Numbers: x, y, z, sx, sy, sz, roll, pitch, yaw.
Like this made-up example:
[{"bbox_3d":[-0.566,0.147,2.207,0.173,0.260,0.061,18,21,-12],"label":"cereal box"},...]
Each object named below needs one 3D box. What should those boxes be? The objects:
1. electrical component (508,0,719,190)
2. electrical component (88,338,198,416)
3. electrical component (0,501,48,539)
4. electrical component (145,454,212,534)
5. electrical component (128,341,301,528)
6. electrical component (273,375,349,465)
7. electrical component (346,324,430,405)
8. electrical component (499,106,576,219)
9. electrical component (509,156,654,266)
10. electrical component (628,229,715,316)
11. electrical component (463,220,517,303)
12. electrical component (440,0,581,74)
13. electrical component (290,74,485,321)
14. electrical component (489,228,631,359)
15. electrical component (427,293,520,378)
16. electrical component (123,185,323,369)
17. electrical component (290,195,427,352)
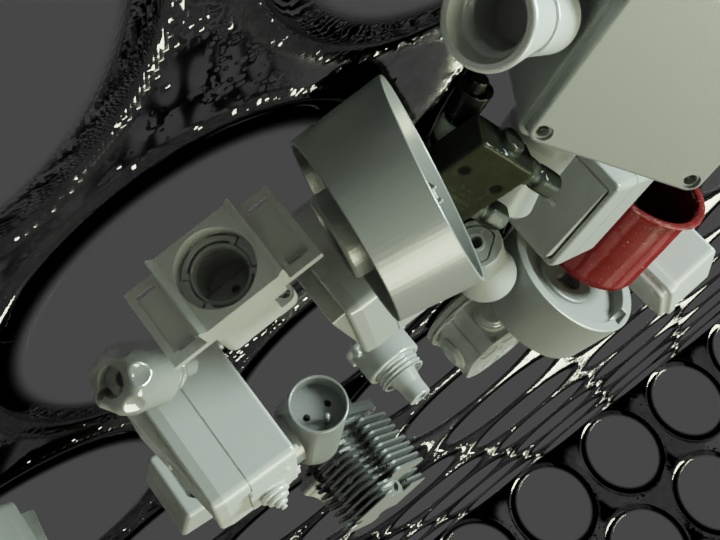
[{"bbox_3d":[0.145,-0.104,0.522,0.109,0.056,0.108,15,136,-20],"label":"electrical component"},{"bbox_3d":[-0.101,0.050,0.521,0.035,0.035,0.061,-47,163,22],"label":"electrical component"},{"bbox_3d":[-0.184,0.181,0.572,0.061,0.096,0.061,-27,159,-33],"label":"electrical component"},{"bbox_3d":[-0.097,0.138,0.721,0.083,0.047,0.075,-29,160,-29],"label":"electrical component"},{"bbox_3d":[-0.076,0.095,0.577,0.061,0.096,0.061,-34,162,-15],"label":"electrical component"},{"bbox_3d":[-0.047,0.119,0.778,0.079,0.044,0.077,-33,161,-20],"label":"electrical component"},{"bbox_3d":[0.024,0.067,0.764,0.048,0.062,0.048,-35,162,-13],"label":"electrical component"},{"bbox_3d":[0.093,-0.063,0.615,0.045,0.045,0.055,-21,155,-44],"label":"electrical component"},{"bbox_3d":[0.141,-0.057,0.695,0.061,0.061,0.096,-21,155,-44],"label":"electrical component"},{"bbox_3d":[0.229,-0.024,0.877,0.056,0.108,0.109,-43,162,3],"label":"electrical component"},{"bbox_3d":[0.083,-0.008,0.738,0.044,0.044,0.065,-39,157,-2],"label":"electrical component"},{"bbox_3d":[0.069,-0.109,0.464,0.044,0.044,0.065,-51,164,32],"label":"electrical component"},{"bbox_3d":[0.015,-0.030,0.461,0.064,0.099,0.099,-31,162,-4],"label":"electrical component"},{"bbox_3d":[0.143,0.016,0.812,0.108,0.108,0.060,-20,160,-46],"label":"electrical component"},{"bbox_3d":[0.099,0.045,0.880,0.080,0.051,0.080,-35,162,-13],"label":"electrical component"},{"bbox_3d":[-0.059,0.006,0.486,0.081,0.042,0.064,-38,166,-3],"label":"electrical component"},{"bbox_3d":[0.000,0.000,0.555,0.061,0.061,0.096,-38,162,-6],"label":"electrical component"}]
